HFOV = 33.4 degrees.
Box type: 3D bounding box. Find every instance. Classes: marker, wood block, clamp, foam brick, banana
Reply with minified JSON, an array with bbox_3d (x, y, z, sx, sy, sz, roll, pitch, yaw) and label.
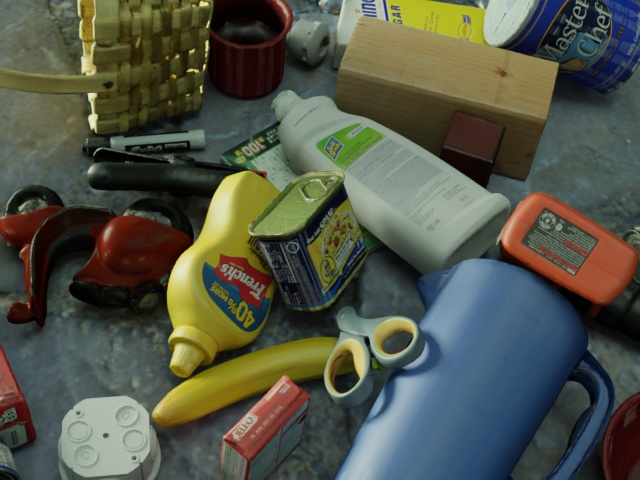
[{"bbox_3d":[-0.175,-0.096,1.059,0.121,0.020,0.020,-5,54,-8],"label":"marker"},{"bbox_3d":[0.124,-0.145,1.078,0.206,0.090,0.090,15,52,7],"label":"wood block"},{"bbox_3d":[-0.136,-0.058,0.993,0.171,0.039,0.120,5,17,-1],"label":"clamp"},{"bbox_3d":[0.142,-0.075,1.035,0.053,0.078,0.051,19,52,7],"label":"foam brick"},{"bbox_3d":[-0.047,0.112,0.887,0.197,0.070,0.037,-14,95,-15],"label":"banana"}]

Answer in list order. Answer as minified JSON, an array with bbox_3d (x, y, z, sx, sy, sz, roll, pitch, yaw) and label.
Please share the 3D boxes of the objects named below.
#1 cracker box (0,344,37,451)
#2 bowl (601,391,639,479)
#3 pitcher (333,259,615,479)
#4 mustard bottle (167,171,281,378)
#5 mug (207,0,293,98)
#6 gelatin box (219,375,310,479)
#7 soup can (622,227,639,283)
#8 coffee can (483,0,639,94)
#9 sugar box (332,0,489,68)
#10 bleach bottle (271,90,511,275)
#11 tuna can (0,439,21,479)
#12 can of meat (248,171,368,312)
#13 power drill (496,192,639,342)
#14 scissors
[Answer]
[{"bbox_3d":[-0.346,0.095,0.862,0.164,0.072,0.214,-21,56,-22],"label":"cracker box"},{"bbox_3d":[0.298,0.197,0.856,0.162,0.055,0.162,2,53,-3],"label":"bowl"},{"bbox_3d":[0.114,0.147,0.838,0.149,0.145,0.242,-1,44,47],"label":"pitcher"},{"bbox_3d":[-0.081,0.037,0.925,0.058,0.096,0.191,-11,41,42],"label":"mustard bottle"},{"bbox_3d":[-0.078,-0.211,1.115,0.093,0.081,0.117,-4,54,-8],"label":"mug"},{"bbox_3d":[-0.045,0.156,0.836,0.030,0.089,0.073,36,58,18],"label":"gelatin box"},{"bbox_3d":[0.339,0.015,0.990,0.102,0.068,0.068,-8,54,-10],"label":"soup can"},{"bbox_3d":[0.257,-0.225,1.113,0.140,0.103,0.103,20,50,-19],"label":"coffee can"},{"bbox_3d":[0.106,-0.219,1.160,0.176,0.048,0.093,10,53,1],"label":"sugar box"},{"bbox_3d":[0.053,-0.068,1.011,0.102,0.068,0.251,-37,62,-23],"label":"bleach bottle"},{"bbox_3d":[-0.269,0.183,0.798,0.086,0.086,0.034,-18,55,-18],"label":"tuna can"},{"bbox_3d":[-0.006,0.001,0.930,0.058,0.084,0.102,-1,34,35],"label":"can of meat"},{"bbox_3d":[0.228,0.031,0.903,0.185,0.187,0.057,32,88,19],"label":"power drill"},{"bbox_3d":[0.040,0.062,0.887,0.096,0.016,0.201,-26,28,18],"label":"scissors"}]
